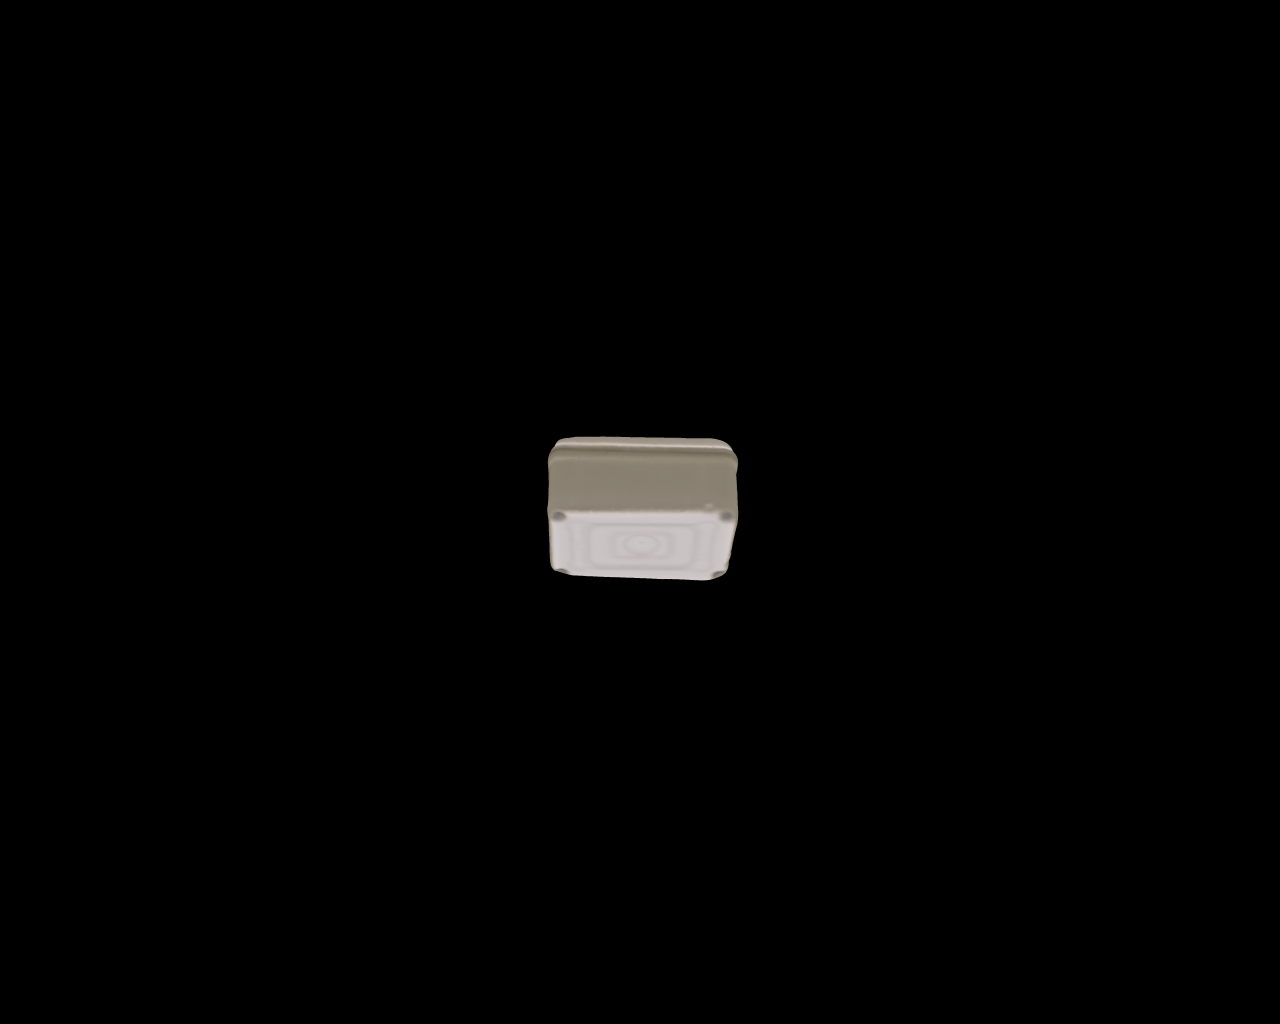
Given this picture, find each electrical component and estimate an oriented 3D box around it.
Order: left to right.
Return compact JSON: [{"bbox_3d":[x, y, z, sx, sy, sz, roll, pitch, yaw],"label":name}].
[{"bbox_3d":[0.001,-0.003,0.650,0.113,0.057,0.078,2,-35,-2],"label":"electrical component"}]
